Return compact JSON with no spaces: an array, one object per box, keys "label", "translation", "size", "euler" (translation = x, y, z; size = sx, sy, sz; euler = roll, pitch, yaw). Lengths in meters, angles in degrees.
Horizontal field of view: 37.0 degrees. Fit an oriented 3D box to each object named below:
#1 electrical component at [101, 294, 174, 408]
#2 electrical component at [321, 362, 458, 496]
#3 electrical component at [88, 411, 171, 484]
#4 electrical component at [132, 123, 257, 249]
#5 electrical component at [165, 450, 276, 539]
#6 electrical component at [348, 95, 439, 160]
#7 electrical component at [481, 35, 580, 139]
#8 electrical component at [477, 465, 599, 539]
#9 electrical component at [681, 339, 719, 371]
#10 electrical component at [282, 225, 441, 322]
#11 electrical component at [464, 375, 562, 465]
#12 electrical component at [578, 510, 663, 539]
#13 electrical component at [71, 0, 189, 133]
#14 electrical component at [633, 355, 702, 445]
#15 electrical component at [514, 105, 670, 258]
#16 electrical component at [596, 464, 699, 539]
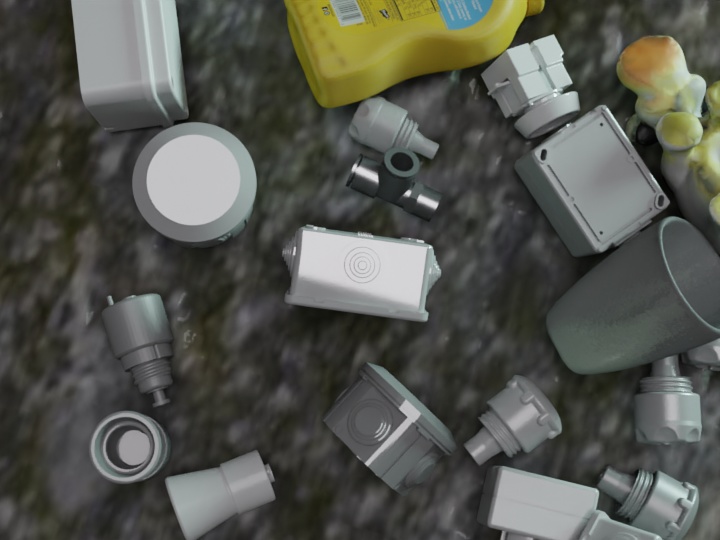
[{"label":"electrical component","translation":[-0.141,0.051,0.706],"size":[0.040,0.040,0.078],"euler":[-18,82,-6]},{"label":"electrical component","translation":[0.019,0.101,0.686],"size":[0.080,0.080,0.051],"euler":[43,86,5]},{"label":"electrical component","translation":[-0.146,0.113,0.687],"size":[0.045,0.055,0.045],"euler":[0,80,-3]},{"label":"electrical component","translation":[-0.109,-0.054,0.720],"size":[0.080,0.051,0.080],"euler":[0,80,-3]},{"label":"electrical component","translation":[-0.088,0.143,0.693],"size":[0.065,0.044,0.044],"euler":[-20,82,-11]},{"label":"electrical component","translation":[0.025,-0.095,0.741],"size":[0.061,0.035,0.035],"euler":[26,80,0]},{"label":"electrical component","translation":[0.121,-0.124,0.743],"size":[0.066,0.048,0.055],"euler":[-23,83,-28]},{"label":"electrical component","translation":[0.110,0.171,0.693],"size":[0.066,0.047,0.076],"euler":[14,80,0]},{"label":"electrical component","translation":[0.240,0.035,0.725],"size":[0.043,0.043,0.062],"euler":[10,79,-1]},{"label":"electrical component","translation":[0.000,0.000,0.693],"size":[0.100,0.099,0.048],"euler":[8,93,-1]},{"label":"electrical component","translation":[0.097,0.103,0.707],"size":[0.062,0.048,0.048],"euler":[-38,84,-1]},{"label":"electrical component","translation":[0.162,0.211,0.659],"size":[0.099,0.048,0.099],"euler":[49,65,-34]},{"label":"electrical component","translation":[-0.154,-0.156,0.722],"size":[0.057,0.078,0.113],"euler":[-8,81,-1]},{"label":"electrical component","translation":[0.204,0.084,0.715],"size":[0.043,0.043,0.062],"euler":[1,78,-2]},{"label":"electrical component","translation":[0.158,-0.052,0.730],"size":[0.062,0.061,0.096],"euler":[-34,91,-8]},{"label":"electrical component","translation":[0.186,0.150,0.703],"size":[0.062,0.048,0.048],"euler":[29,80,9]}]
